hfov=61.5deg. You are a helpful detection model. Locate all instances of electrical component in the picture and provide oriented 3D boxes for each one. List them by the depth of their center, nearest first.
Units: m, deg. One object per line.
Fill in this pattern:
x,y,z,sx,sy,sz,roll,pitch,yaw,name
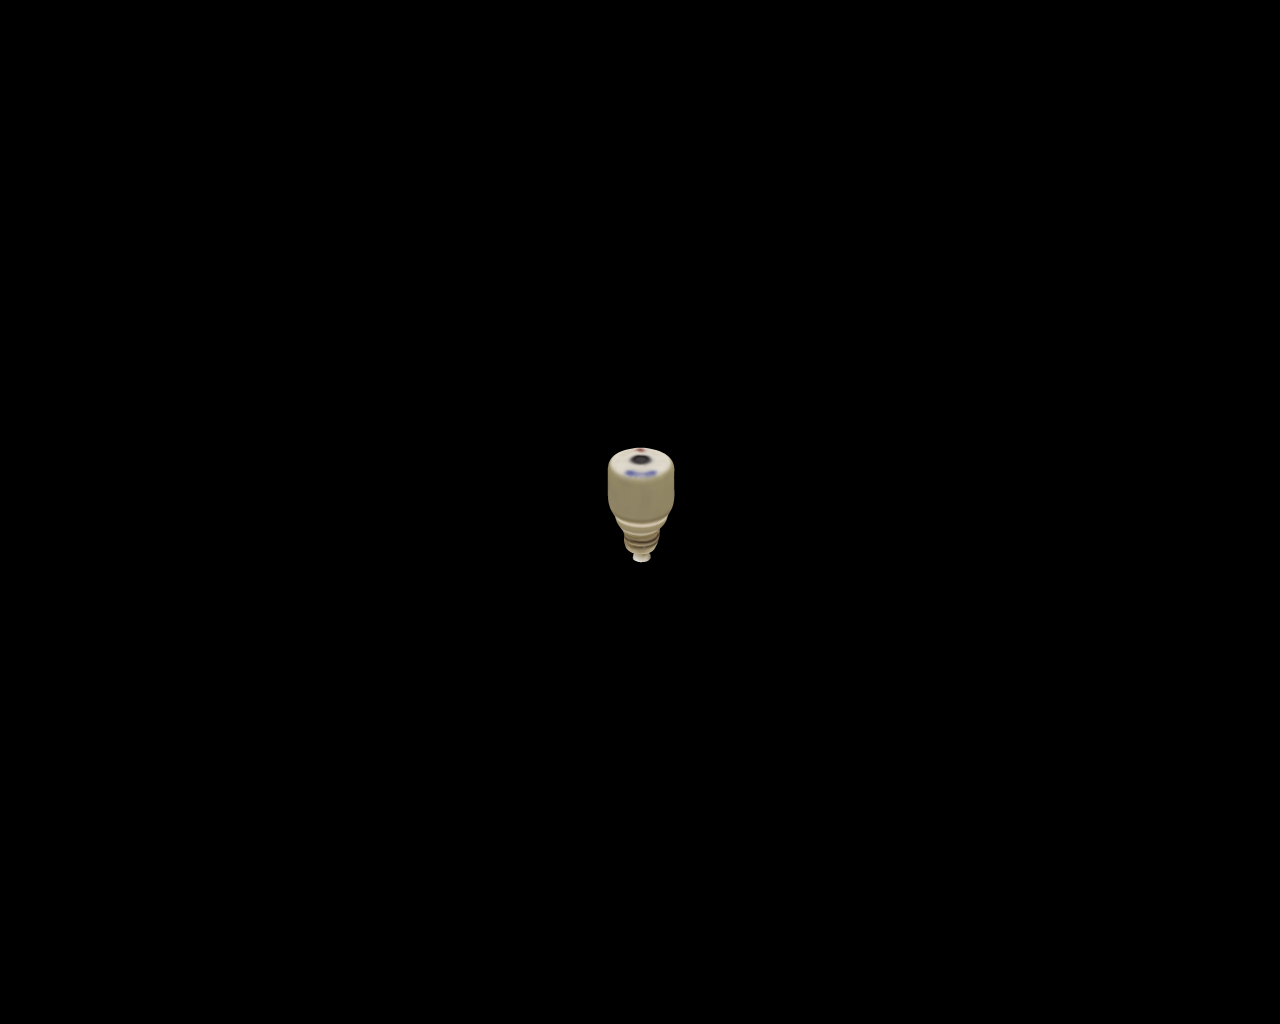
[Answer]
0.001,-0.003,0.650,0.040,0.078,0.040,0,33,0,electrical component
